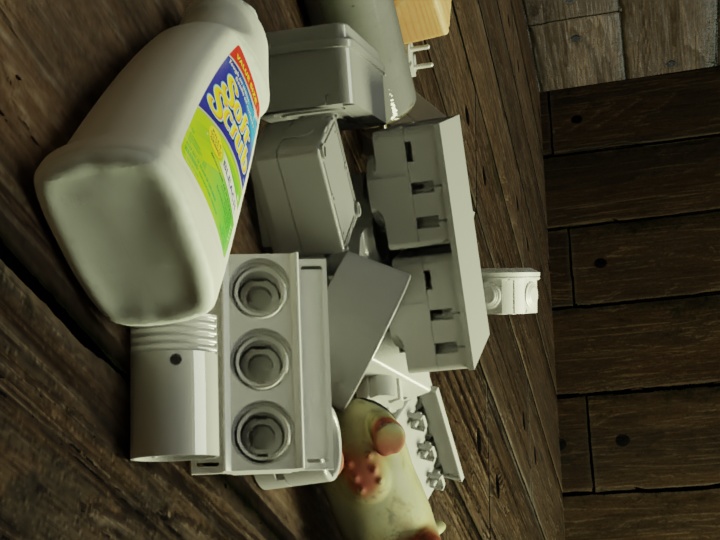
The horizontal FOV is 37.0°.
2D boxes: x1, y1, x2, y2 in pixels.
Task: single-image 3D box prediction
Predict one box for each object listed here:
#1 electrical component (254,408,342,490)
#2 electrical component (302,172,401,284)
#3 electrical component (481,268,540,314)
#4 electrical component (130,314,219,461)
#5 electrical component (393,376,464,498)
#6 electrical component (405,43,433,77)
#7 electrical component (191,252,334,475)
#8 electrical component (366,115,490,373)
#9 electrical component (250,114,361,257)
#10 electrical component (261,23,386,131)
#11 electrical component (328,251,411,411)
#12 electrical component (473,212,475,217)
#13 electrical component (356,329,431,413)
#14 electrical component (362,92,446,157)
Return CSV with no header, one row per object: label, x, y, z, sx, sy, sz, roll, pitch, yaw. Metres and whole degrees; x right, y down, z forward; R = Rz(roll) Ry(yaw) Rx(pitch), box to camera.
electrical component,-0.041,0.114,0.701,0.055,0.047,0.055,-7,90,-76
electrical component,0.000,0.000,0.881,0.150,0.062,0.089,63,25,-54
electrical component,0.161,0.023,1.204,0.080,0.080,0.051,0,89,-76
electrical component,-0.093,0.053,0.536,0.043,0.043,0.081,39,47,-70
electrical component,0.041,0.151,0.967,0.063,0.079,0.121,-54,140,-37
electrical component,0.034,-0.208,1.074,0.047,0.077,0.065,-72,152,-58
electrical component,-0.058,0.057,0.625,0.063,0.079,0.121,114,-25,-74
electrical component,0.055,-0.023,0.850,0.105,0.060,0.186,-41,123,-73
electrical component,-0.040,-0.052,0.751,0.061,0.061,0.096,-72,152,-58
electrical component,-0.029,-0.139,0.797,0.113,0.078,0.057,4,82,-75
electrical component,-0.015,0.038,0.759,0.108,0.060,0.108,-63,180,-1
electrical component,0.064,-0.062,1.120,0.121,0.079,0.063,19,83,-68
electrical component,0.015,0.092,0.865,0.083,0.047,0.075,32,43,-43
electrical component,0.047,-0.125,1.040,0.096,0.061,0.061,47,-28,40
